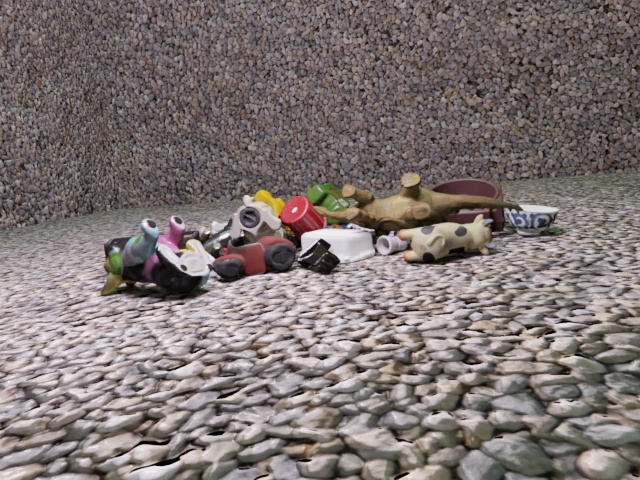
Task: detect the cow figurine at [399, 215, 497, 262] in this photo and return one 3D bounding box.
[{"bbox_3d":[0.275,-0.003,1.115,0.195,0.085,0.127,-8,3,-35],"label":"cow figurine"}]

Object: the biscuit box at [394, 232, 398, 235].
[{"bbox_3d":[0.215,-0.054,1.552,0.063,0.059,0.203,-8,9,-18],"label":"biscuit box"}]

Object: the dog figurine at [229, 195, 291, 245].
[{"bbox_3d":[-0.136,-0.034,1.296,0.121,0.172,0.190,1,14,6],"label":"dog figurine"}]

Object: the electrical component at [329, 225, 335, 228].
[{"bbox_3d":[-0.003,-0.004,1.351,0.063,0.094,0.021,27,-21,2],"label":"electrical component"}]

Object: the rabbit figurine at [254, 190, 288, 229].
[{"bbox_3d":[-0.114,-0.063,1.616,0.163,0.122,0.173,13,-12,31],"label":"rabbit figurine"}]

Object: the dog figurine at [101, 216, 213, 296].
[{"bbox_3d":[-0.331,0.059,1.041,0.219,0.191,0.108,-40,-7,30],"label":"dog figurine"}]

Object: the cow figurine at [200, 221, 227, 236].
[{"bbox_3d":[-0.279,-0.019,1.590,0.098,0.068,0.167,3,14,16],"label":"cow figurine"}]

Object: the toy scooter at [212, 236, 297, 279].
[{"bbox_3d":[-0.149,0.032,1.153,0.184,0.075,0.135,-12,16,-22],"label":"toy scooter"}]

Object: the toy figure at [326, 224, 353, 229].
[{"bbox_3d":[0.023,-0.014,1.420,0.154,0.057,0.064,-5,13,-29],"label":"toy figure"}]

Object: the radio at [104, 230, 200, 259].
[{"bbox_3d":[-0.420,0.026,1.357,0.230,0.073,0.131,-7,9,-9],"label":"radio"}]

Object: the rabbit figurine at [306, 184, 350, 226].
[{"bbox_3d":[-0.006,-0.077,1.523,0.170,0.121,0.159,-47,4,24],"label":"rabbit figurine"}]

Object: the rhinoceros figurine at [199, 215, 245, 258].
[{"bbox_3d":[-0.214,-0.002,1.364,0.190,0.112,0.073,-25,60,-27],"label":"rhinoceros figurine"}]

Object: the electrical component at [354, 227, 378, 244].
[{"bbox_3d":[0.133,-0.016,1.402,0.102,0.045,0.078,-8,8,-14],"label":"electrical component"}]

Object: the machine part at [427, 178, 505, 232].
[{"bbox_3d":[0.365,-0.084,1.377,0.202,0.087,0.201,-1,29,16],"label":"machine part"}]

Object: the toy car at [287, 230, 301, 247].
[{"bbox_3d":[-0.126,-0.004,1.464,0.202,0.053,0.089,-1,12,19],"label":"toy car"}]

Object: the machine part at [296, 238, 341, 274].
[{"bbox_3d":[-0.004,0.034,1.124,0.084,0.039,0.139,-34,20,-9],"label":"machine part"}]

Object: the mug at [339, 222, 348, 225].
[{"bbox_3d":[0.108,-0.052,1.573,0.110,0.080,0.107,7,26,45],"label":"mug"}]

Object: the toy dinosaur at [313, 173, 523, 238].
[{"bbox_3d":[0.214,-0.071,1.219,0.472,0.105,0.198,-1,-14,18],"label":"toy dinosaur"}]
